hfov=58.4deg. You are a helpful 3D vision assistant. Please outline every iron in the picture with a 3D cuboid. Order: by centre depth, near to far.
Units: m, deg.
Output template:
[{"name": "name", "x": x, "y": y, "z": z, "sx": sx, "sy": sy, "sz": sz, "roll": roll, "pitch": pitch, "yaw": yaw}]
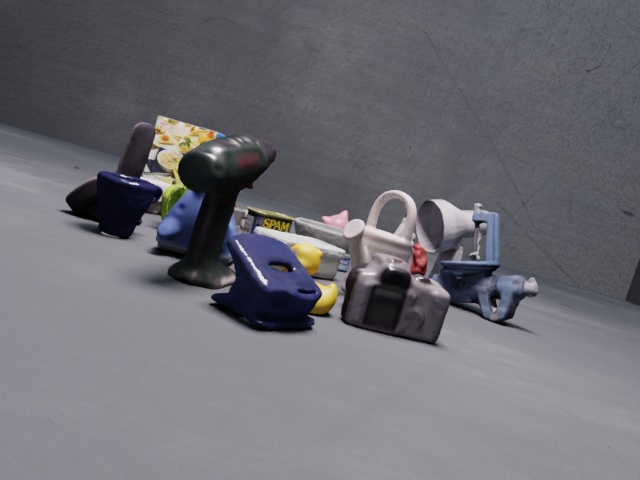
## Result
[{"name": "iron", "x": -0.180, "y": -0.045, "z": 0.962, "sx": 0.118, "sy": 0.141, "sz": 0.258, "roll": 16, "pitch": 6, "yaw": 0}]

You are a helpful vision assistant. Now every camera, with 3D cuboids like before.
[{"name": "camera", "x": 0.099, "y": 0.071, "z": 0.828, "sx": 0.143, "sy": 0.101, "sz": 0.136, "roll": 15, "pitch": 6, "yaw": -13}]

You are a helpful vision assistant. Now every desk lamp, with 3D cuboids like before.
[{"name": "desk lamp", "x": 0.313, "y": 0.021, "z": 1.337, "sx": 0.204, "sy": 0.213, "sz": 0.117, "roll": 14, "pitch": 6, "yaw": -25}]

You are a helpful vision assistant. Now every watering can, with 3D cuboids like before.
[{"name": "watering can", "x": 0.108, "y": 0.008, "z": 0.992, "sx": 0.100, "sy": 0.194, "sz": 0.173, "roll": 19, "pitch": 6, "yaw": 22}]

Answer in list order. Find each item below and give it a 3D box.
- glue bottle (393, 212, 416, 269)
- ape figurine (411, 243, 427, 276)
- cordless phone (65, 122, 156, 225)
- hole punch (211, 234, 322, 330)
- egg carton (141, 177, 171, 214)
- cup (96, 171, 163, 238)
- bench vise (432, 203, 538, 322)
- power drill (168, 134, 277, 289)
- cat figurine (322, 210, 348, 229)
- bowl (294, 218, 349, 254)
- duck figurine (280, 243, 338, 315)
[{"name": "glue bottle", "x": 0.195, "y": 0.005, "z": 1.369, "sx": 0.078, "sy": 0.173, "sz": 0.037, "roll": 16, "pitch": 6, "yaw": -2}, {"name": "ape figurine", "x": 0.248, "y": 0.051, "z": 1.480, "sx": 0.076, "sy": 0.092, "sz": 0.077, "roll": 14, "pitch": 6, "yaw": -21}, {"name": "cordless phone", "x": -0.360, "y": -0.127, "z": 1.019, "sx": 0.094, "sy": 0.185, "sz": 0.148, "roll": 18, "pitch": 6, "yaw": 13}, {"name": "hole punch", "x": -0.054, "y": 0.048, "z": 0.673, "sx": 0.100, "sy": 0.091, "sz": 0.109, "roll": 21, "pitch": 7, "yaw": 38}, {"name": "egg carton", "x": -0.380, "y": -0.099, "z": 1.275, "sx": 0.107, "sy": 0.069, "sz": 0.151, "roll": 21, "pitch": 7, "yaw": 37}, {"name": "cup", "x": -0.306, "y": -0.053, "z": 0.913, "sx": 0.091, "sy": 0.095, "sz": 0.118, "roll": 19, "pitch": 7, "yaw": 29}, {"name": "bench vise", "x": 0.350, "y": 0.046, "z": 1.178, "sx": 0.207, "sy": 0.220, "sz": 0.122, "roll": 18, "pitch": 6, "yaw": 17}, {"name": "power drill", "x": -0.130, "y": -0.047, "z": 0.780, "sx": 0.075, "sy": 0.208, "sz": 0.230, "roll": 17, "pitch": 6, "yaw": 11}, {"name": "cat figurine", "x": 0.061, "y": -0.015, "z": 1.461, "sx": 0.127, "sy": 0.118, "sz": 0.067, "roll": 17, "pitch": 6, "yaw": 8}, {"name": "bowl", "x": 0.012, "y": 0.005, "z": 1.350, "sx": 0.167, "sy": 0.075, "sz": 0.167, "roll": 16, "pitch": 6, "yaw": -1}, {"name": "duck figurine", "x": -0.022, "y": 0.049, "z": 0.781, "sx": 0.104, "sy": 0.086, "sz": 0.077, "roll": 16, "pitch": 6, "yaw": 2}]
